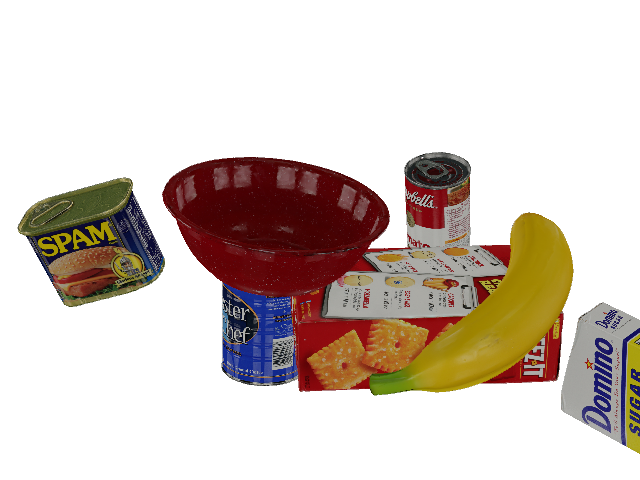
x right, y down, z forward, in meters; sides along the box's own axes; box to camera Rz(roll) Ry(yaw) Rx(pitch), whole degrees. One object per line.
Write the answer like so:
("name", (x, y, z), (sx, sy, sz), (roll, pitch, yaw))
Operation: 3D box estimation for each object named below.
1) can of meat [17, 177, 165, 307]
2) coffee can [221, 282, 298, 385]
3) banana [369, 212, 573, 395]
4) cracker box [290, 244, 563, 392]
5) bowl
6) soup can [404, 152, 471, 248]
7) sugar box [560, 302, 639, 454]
("can of meat", (-0.195, 0.003, 0.922), (0.102, 0.084, 0.057), (-14, 31, 13))
("coffee can", (-0.065, 0.085, 1.255), (0.103, 0.140, 0.103), (2, 20, -1))
("banana", (0.105, 0.031, 0.606), (0.070, 0.037, 0.197), (15, 34, 31))
("cracker box", (0.082, 0.064, 0.924), (0.213, 0.072, 0.164), (-1, 20, -3))
("bowl", (-0.033, -0.005, 0.766), (0.162, 0.055, 0.162), (6, 25, -3))
("soup can", (0.123, -0.032, 1.114), (0.068, 0.102, 0.068), (-4, 35, 2))
("sugar box", (0.272, 0.127, 0.815), (0.176, 0.093, 0.048), (25, 34, 34))
